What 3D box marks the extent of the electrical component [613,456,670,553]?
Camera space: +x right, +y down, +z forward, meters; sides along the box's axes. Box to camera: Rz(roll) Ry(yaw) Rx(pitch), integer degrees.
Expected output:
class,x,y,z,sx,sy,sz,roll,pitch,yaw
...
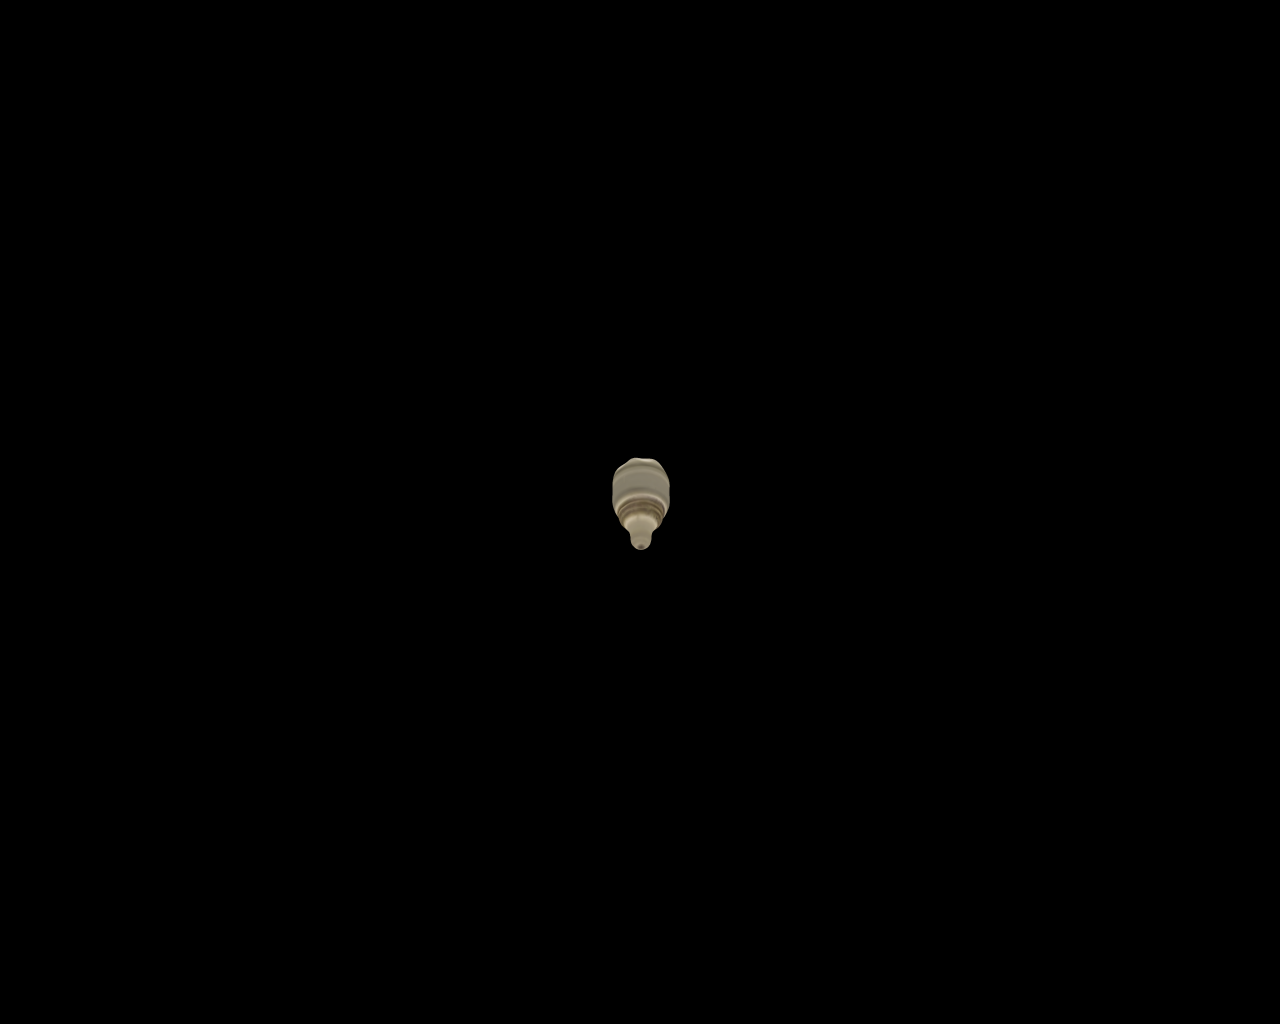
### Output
class,x,y,z,sx,sy,sz,roll,pitch,yaw
electrical component,0.001,-0.003,0.650,0.035,0.061,0.035,0,-39,0
